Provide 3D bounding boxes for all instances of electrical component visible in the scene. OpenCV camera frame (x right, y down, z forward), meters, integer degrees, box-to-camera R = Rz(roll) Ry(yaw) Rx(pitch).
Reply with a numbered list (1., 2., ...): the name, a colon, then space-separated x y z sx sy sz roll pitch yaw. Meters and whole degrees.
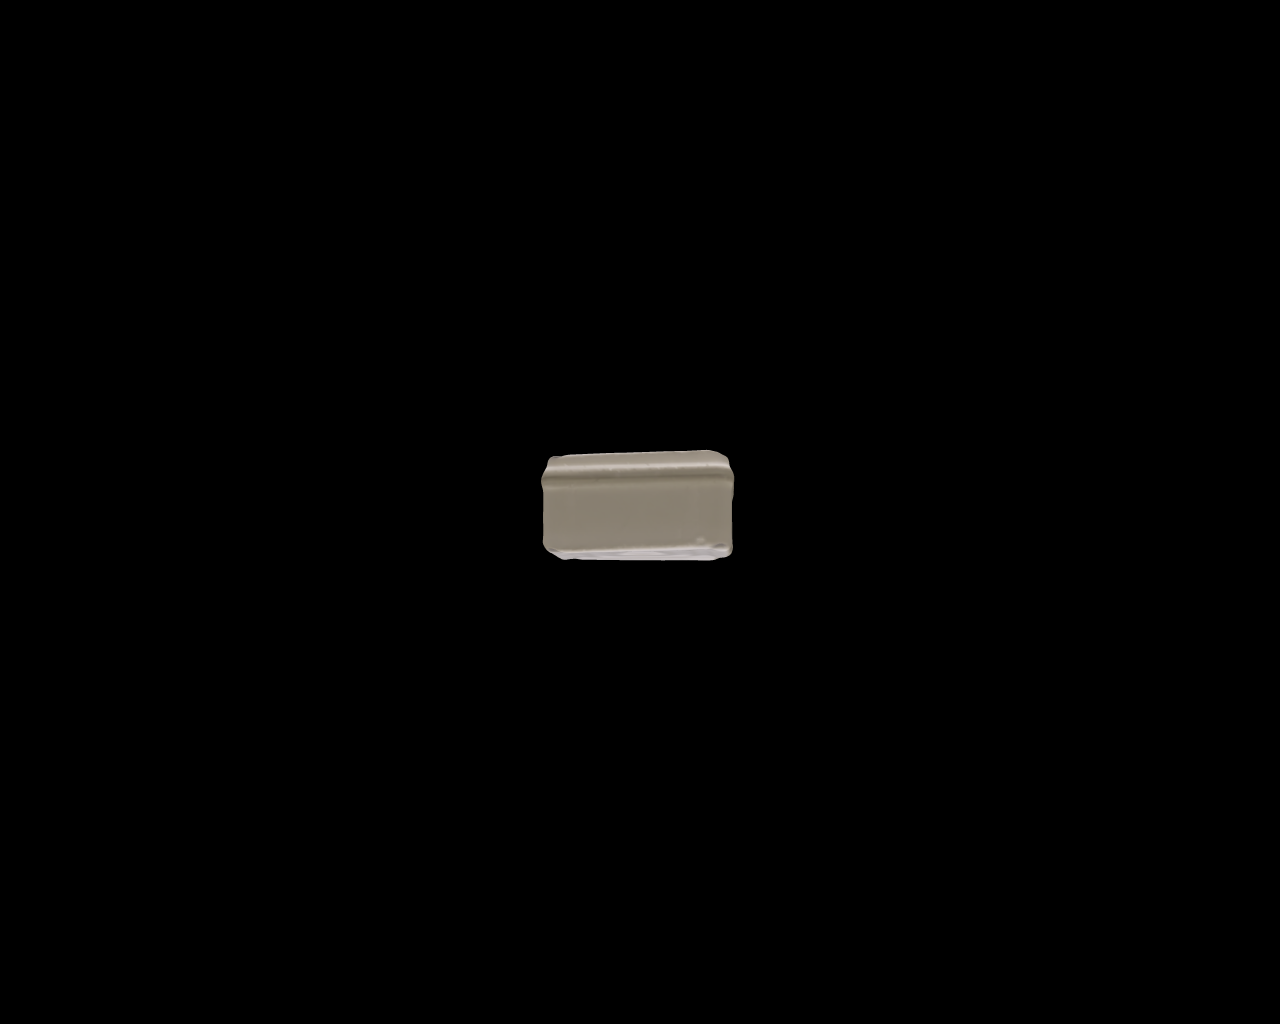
1. electrical component: 0.001 -0.003 0.650 0.113 0.057 0.078 -1 -7 5
